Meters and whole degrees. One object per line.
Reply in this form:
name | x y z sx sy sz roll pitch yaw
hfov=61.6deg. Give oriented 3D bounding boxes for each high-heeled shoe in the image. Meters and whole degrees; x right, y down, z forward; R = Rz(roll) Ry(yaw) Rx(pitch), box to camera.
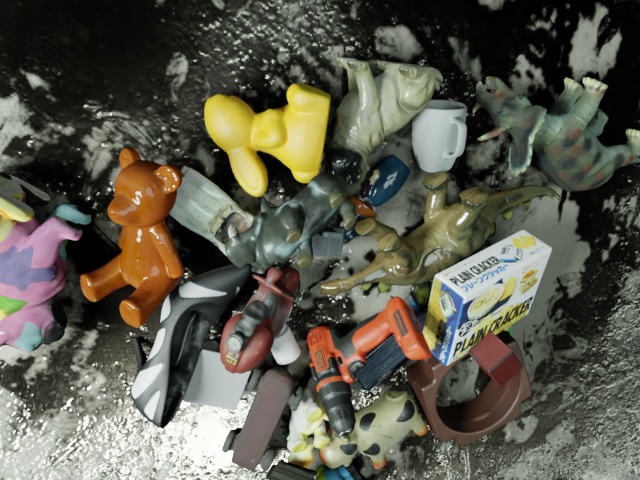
high-heeled shoe | -0.175 0.147 0.764 0.249 0.145 0.086 -37 153 10

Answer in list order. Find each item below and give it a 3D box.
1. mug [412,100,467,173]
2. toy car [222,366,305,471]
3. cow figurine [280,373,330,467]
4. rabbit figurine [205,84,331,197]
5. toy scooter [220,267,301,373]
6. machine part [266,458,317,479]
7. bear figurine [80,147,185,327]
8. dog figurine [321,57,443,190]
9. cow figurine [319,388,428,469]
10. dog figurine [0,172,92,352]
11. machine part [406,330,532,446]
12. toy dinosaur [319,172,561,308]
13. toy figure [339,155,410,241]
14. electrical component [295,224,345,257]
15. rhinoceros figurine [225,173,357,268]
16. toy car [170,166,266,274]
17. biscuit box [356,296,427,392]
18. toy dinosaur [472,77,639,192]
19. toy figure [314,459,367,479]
mug | 0.194 -0.159 0.850 0.081 0.110 0.107 -14 121 -25
toy car | -0.093 0.290 0.870 0.089 0.053 0.202 21 113 -1
cow figurine | -0.027 0.306 0.910 0.068 0.098 0.167 5 122 -27
rabbit figurine | -0.079 -0.149 0.759 0.173 0.122 0.162 10 111 -9
toy scooter | -0.085 0.104 0.782 0.075 0.135 0.184 29 67 11
machine part | -0.063 0.415 0.909 0.084 0.039 0.138 21 128 -15
bear figurine | -0.238 -0.008 0.693 0.132 0.120 0.195 -44 151 -43
dog figurine | 0.092 -0.168 0.807 0.172 0.121 0.190 4 111 -1
cow figurine | 0.085 0.335 0.954 0.195 0.086 0.127 -30 112 -14
dog figurine | -0.398 0.043 0.681 0.191 0.109 0.219 28 96 -26
machine part | 0.274 0.260 0.995 0.201 0.087 0.201 -26 111 -7
toy dinosaur | 0.213 -0.010 0.880 0.471 0.105 0.198 -26 135 -8
toy figure | 0.080 -0.064 0.857 0.064 0.058 0.154 40 94 -16
electrical component | -0.002 -0.002 0.809 0.075 0.119 0.047 4 103 -24
rhinoceros figurine | -0.043 -0.025 0.729 0.190 0.112 0.073 -35 143 0
toy car | -0.142 -0.027 0.783 0.201 0.056 0.073 39 89 -26
biscuit box | 0.133 0.169 0.939 0.203 0.059 0.062 -38 114 -7
toy dinosaur | 0.441 -0.156 0.940 0.404 0.131 0.192 28 106 -29
toy figure | -0.002 0.466 0.961 0.180 0.082 0.089 -40 117 -4
